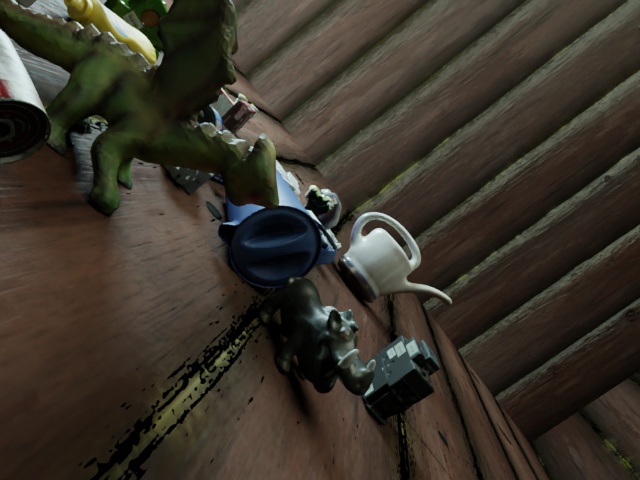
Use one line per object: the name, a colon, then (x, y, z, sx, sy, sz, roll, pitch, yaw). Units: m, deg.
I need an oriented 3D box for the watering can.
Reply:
watering can: (0.194, 0.091, 1.420, 0.348, 0.226, 0.103, 53, -10, 3)

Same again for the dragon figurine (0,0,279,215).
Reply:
dragon figurine: (-0.189, -0.185, 0.549, 0.411, 0.241, 0.123, 55, 13, 2)

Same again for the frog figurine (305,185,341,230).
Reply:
frog figurine: (0.004, -0.073, 1.449, 0.157, 0.122, 0.139, 55, 33, -72)
